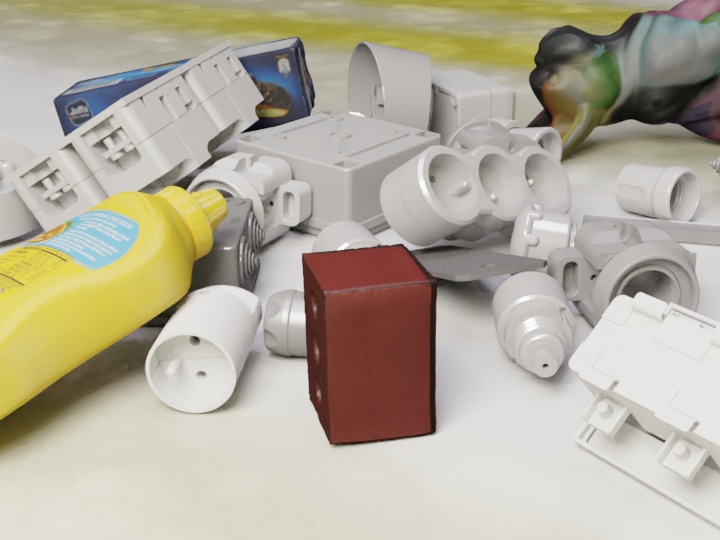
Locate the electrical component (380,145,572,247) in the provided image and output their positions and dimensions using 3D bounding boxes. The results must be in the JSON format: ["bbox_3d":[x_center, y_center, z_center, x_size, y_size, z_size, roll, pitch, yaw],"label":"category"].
[{"bbox_3d":[0.066,-0.042,0.695,0.138,0.052,0.074,-5,-16,-41],"label":"electrical component"}]

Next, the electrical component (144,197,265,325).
[{"bbox_3d":[-0.108,-0.008,0.631,0.100,0.048,0.099,0,23,1],"label":"electrical component"}]

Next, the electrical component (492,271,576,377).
[{"bbox_3d":[0.090,0.031,0.548,0.040,0.040,0.078,1,23,2],"label":"electrical component"}]

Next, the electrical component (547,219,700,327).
[{"bbox_3d":[0.148,0.007,0.583,0.078,0.058,0.057,-4,20,-7],"label":"electrical component"}]

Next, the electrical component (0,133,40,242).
[{"bbox_3d":[-0.264,-0.056,0.727,0.099,0.064,0.099,0,23,0],"label":"electrical component"}]

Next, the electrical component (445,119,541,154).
[{"bbox_3d":[0.094,-0.076,0.779,0.078,0.058,0.057,2,21,-20],"label":"electrical component"}]

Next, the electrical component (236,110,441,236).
[{"bbox_3d":[-0.015,-0.070,0.766,0.109,0.056,0.109,19,30,36],"label":"electrical component"}]

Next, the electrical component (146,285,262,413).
[{"bbox_3d":[-0.076,0.033,0.541,0.043,0.043,0.081,2,23,5],"label":"electrical component"}]

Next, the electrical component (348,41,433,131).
[{"bbox_3d":[0.023,-0.130,0.858,0.064,0.099,0.099,4,23,-6],"label":"electrical component"}]

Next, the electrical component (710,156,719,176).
[{"bbox_3d":[0.306,-0.081,0.783,0.096,0.061,0.062,9,25,21],"label":"electrical component"}]

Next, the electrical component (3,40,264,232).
[{"bbox_3d":[-0.147,-0.091,0.751,0.105,0.060,0.186,-28,13,24],"label":"electrical component"}]

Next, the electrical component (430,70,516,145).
[{"bbox_3d":[0.085,-0.130,0.901,0.061,0.061,0.096,-10,25,-22],"label":"electrical component"}]

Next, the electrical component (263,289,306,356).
[{"bbox_3d":[-0.018,0.029,0.561,0.061,0.035,0.035,5,23,7],"label":"electrical component"}]

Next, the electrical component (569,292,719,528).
[{"bbox_3d":[0.149,0.059,0.436,0.078,0.063,0.121,-52,41,-9],"label":"electrical component"}]

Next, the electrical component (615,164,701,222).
[{"bbox_3d":[0.207,-0.054,0.750,0.040,0.040,0.046,-18,23,-36],"label":"electrical component"}]

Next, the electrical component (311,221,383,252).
[{"bbox_3d":[0.000,0.000,0.622,0.040,0.040,0.078,-9,24,-19],"label":"electrical component"}]

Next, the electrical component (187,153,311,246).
[{"bbox_3d":[-0.080,-0.043,0.704,0.078,0.058,0.057,11,23,22],"label":"electrical component"}]

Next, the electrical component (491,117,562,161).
[{"bbox_3d":[0.122,-0.093,0.835,0.055,0.045,0.045,20,31,41],"label":"electrical component"}]

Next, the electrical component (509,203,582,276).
[{"bbox_3d":[0.122,-0.012,0.647,0.062,0.048,0.048,10,24,7],"label":"electrical component"}]

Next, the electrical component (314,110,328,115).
[{"bbox_3d":[-0.027,-0.110,0.878,0.043,0.043,0.062,-5,22,-12],"label":"electrical component"}]
